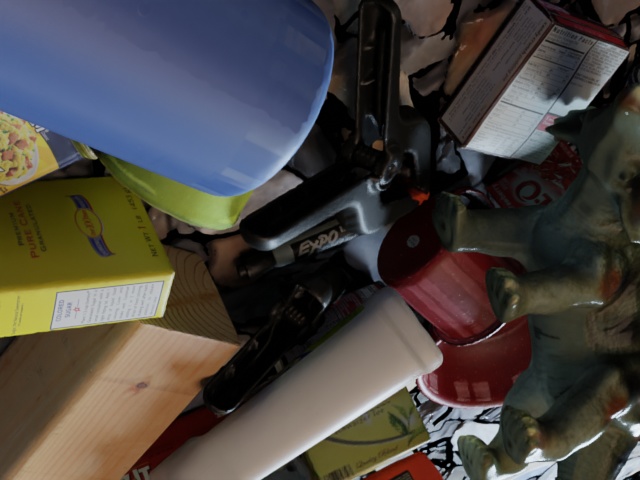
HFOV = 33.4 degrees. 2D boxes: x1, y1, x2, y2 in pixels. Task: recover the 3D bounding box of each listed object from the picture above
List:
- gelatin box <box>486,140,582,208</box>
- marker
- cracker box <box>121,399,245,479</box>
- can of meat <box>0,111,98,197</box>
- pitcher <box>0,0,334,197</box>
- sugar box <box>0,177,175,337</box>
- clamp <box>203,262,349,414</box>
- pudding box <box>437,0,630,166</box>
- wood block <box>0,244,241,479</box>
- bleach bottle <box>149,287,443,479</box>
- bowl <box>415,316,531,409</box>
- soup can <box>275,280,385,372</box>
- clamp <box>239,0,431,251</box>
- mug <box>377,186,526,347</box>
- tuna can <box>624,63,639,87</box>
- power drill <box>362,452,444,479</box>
[{"bbox_3d":[0.184,-0.025,0.828,0.073,0.089,0.030,-32,145,2],"label":"gelatin box"},{"bbox_3d":[-0.005,0.001,0.788,0.121,0.020,0.020,-22,142,-11],"label":"marker"},{"bbox_3d":[-0.122,0.247,0.945,0.164,0.072,0.214,-21,141,-14],"label":"cracker box"},{"bbox_3d":[-0.177,-0.069,0.561,0.084,0.057,0.102,-26,142,-3],"label":"can of meat"},{"bbox_3d":[-0.110,-0.120,0.460,0.242,0.145,0.149,25,121,-36],"label":"pitcher"},{"bbox_3d":[-0.183,0.010,0.615,0.175,0.093,0.048,-4,135,-31],"label":"sugar box"},{"bbox_3d":[-0.013,0.049,0.751,0.120,0.039,0.171,-43,-179,27],"label":"clamp"},{"bbox_3d":[0.151,-0.110,0.753,0.089,0.039,0.114,9,126,-39],"label":"pudding box"},{"bbox_3d":[-0.160,0.102,0.738,0.090,0.090,0.206,19,121,-44],"label":"wood block"},{"bbox_3d":[-0.033,0.132,0.764,0.251,0.068,0.102,-36,176,-1],"label":"bleach bottle"},{"bbox_3d":[0.157,0.085,0.948,0.162,0.055,0.162,-8,140,-7],"label":"bowl"},{"bbox_3d":[0.014,0.083,0.854,0.102,0.068,0.068,-22,142,-10],"label":"soup can"},{"bbox_3d":[0.035,-0.062,0.696,0.164,0.036,0.209,-63,156,8],"label":"clamp"},{"bbox_3d":[0.103,0.011,0.816,0.081,0.093,0.117,40,65,-28],"label":"mug"},{"bbox_3d":[0.269,-0.100,0.804,0.086,0.086,0.034,-11,137,-25],"label":"tuna can"},{"bbox_3d":[0.025,0.253,0.927,0.184,0.057,0.188,-17,159,-50],"label":"power drill"}]
